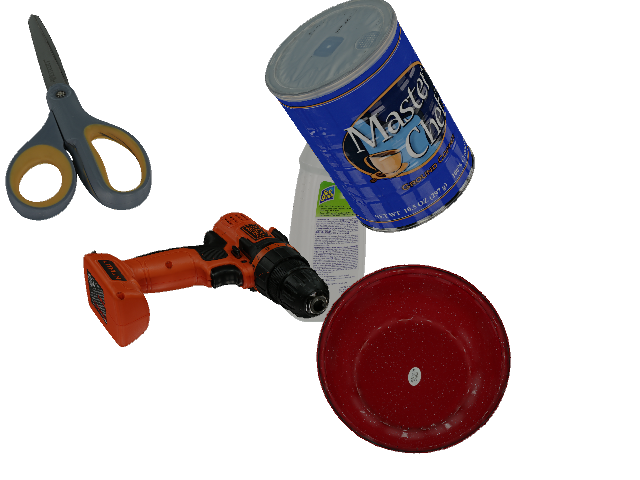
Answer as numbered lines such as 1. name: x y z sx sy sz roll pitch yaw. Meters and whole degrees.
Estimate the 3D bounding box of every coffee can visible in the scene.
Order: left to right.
1. coffee can: 0.038 -0.090 0.781 0.103 0.102 0.140 0 -42 40

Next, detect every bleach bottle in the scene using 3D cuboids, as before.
1. bleach bottle: 0.016 -0.030 1.273 0.102 0.251 0.068 -4 20 -29

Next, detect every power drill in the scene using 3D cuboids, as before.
1. power drill: -0.105 0.038 0.959 0.187 0.057 0.185 -13 26 -26

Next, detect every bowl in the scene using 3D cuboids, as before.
1. bowl: 0.075 0.103 0.865 0.162 0.162 0.055 0 7 6

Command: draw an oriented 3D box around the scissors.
1. scissors: -0.181 -0.079 0.690 0.096 0.016 0.202 -28 55 -24
